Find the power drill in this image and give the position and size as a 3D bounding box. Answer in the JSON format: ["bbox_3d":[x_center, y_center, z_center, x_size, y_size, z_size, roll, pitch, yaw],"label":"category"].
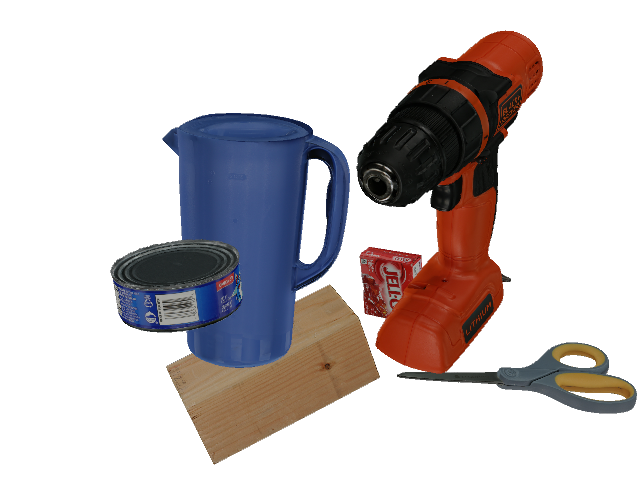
[{"bbox_3d":[0.074,-0.015,0.638,0.057,0.188,0.184,22,39,25],"label":"power drill"}]

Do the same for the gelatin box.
[{"bbox_3d":[0.089,0.056,1.332,0.073,0.089,0.030,11,32,28],"label":"gelatin box"}]

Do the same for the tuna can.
[{"bbox_3d":[-0.095,0.030,0.714,0.086,0.034,0.086,-5,20,2],"label":"tuna can"}]

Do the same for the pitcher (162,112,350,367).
[{"bbox_3d":[-0.068,0.000,1.063,0.144,0.243,0.149,-9,21,-31],"label":"pitcher"}]

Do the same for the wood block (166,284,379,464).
[{"bbox_3d":[-0.052,0.146,1.179,0.206,0.091,0.090,-26,30,-10],"label":"wood block"}]

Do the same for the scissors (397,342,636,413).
[{"bbox_3d":[0.170,0.109,0.922,0.202,0.016,0.096,10,29,6],"label":"scissors"}]
